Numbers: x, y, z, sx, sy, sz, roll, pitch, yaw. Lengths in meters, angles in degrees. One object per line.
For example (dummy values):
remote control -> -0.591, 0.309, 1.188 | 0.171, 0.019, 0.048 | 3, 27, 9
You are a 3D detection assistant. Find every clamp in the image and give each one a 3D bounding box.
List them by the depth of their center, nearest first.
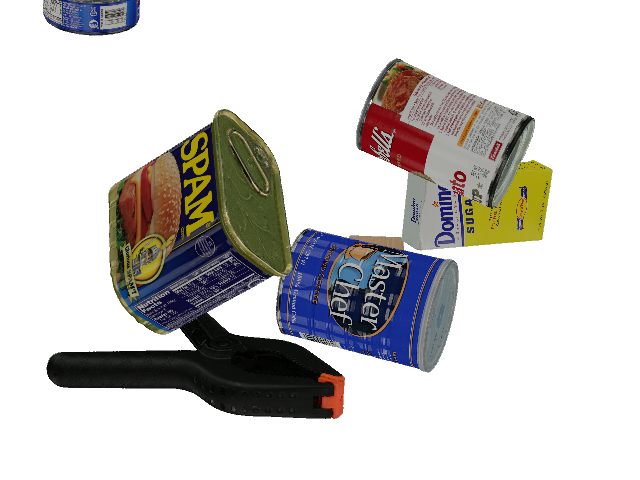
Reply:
clamp -> -0.073, 0.089, 0.800 | 0.210, 0.036, 0.164 | 9, 19, 21

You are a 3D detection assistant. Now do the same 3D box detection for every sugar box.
sugar box -> 0.185, -0.042, 1.254 | 0.176, 0.093, 0.048 | -6, 21, -26

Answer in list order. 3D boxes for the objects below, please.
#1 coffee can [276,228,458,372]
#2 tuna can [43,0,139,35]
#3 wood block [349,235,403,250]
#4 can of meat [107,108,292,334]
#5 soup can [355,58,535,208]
coffee can -> 0.044, 0.053, 0.970 | 0.140, 0.103, 0.102 | 13, 4, 19
tuna can -> -0.202, -0.213, 0.943 | 0.086, 0.034, 0.086 | 5, 33, -4
wood block -> 0.078, 0.071, 1.644 | 0.091, 0.090, 0.206 | 3, 22, 6
can of meat -> -0.069, -0.009, 0.587 | 0.084, 0.102, 0.057 | -29, -44, 22
soup can -> 0.084, -0.072, 0.720 | 0.102, 0.068, 0.068 | 26, 7, 16
